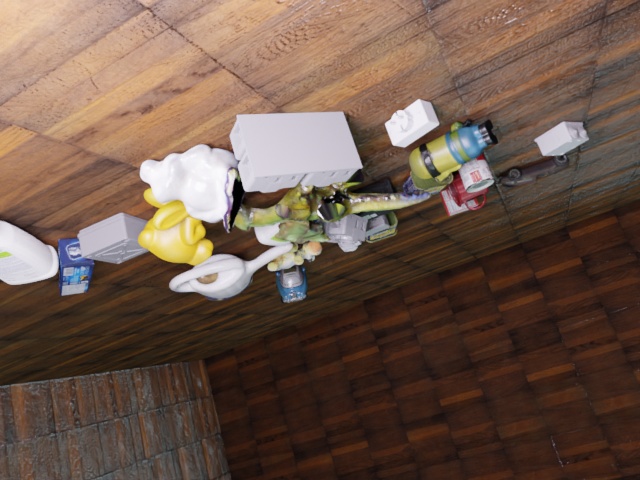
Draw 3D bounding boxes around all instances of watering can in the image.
[{"bbox_3d":[-0.233,0.088,1.419,0.348,0.105,0.221,-16,-15,-3],"label":"watering can"}]

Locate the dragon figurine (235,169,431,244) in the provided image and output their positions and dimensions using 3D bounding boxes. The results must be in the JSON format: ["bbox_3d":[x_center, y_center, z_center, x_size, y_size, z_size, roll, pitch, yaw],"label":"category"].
[{"bbox_3d":[0.003,-0.055,1.089,0.410,0.124,0.239,4,-22,-13],"label":"dragon figurine"}]

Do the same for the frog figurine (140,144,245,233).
[{"bbox_3d":[-0.207,-0.095,0.850,0.159,0.125,0.134,15,-38,6],"label":"frog figurine"}]
